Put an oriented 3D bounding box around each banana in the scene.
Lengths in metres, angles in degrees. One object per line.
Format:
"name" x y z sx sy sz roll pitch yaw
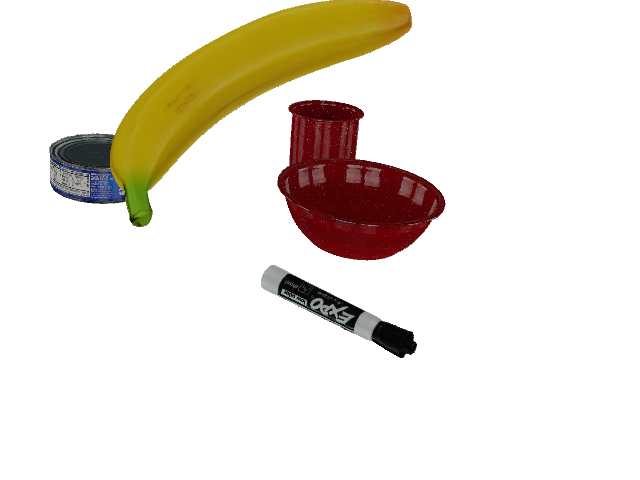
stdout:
"banana" -0.040 -0.078 0.553 0.197 0.070 0.037 -41 -23 -23

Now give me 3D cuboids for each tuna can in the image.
"tuna can" -0.190 -0.062 0.919 0.086 0.034 0.086 5 24 -3

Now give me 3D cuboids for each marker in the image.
"marker" 0.012 0.048 0.725 0.121 0.020 0.020 25 12 27

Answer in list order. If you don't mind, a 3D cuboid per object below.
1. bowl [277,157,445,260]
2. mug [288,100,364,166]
"bowl" 0.036 -0.026 1.025 0.162 0.055 0.162 7 25 -3
"mug" 0.010 -0.125 1.327 0.093 0.081 0.117 15 24 24
